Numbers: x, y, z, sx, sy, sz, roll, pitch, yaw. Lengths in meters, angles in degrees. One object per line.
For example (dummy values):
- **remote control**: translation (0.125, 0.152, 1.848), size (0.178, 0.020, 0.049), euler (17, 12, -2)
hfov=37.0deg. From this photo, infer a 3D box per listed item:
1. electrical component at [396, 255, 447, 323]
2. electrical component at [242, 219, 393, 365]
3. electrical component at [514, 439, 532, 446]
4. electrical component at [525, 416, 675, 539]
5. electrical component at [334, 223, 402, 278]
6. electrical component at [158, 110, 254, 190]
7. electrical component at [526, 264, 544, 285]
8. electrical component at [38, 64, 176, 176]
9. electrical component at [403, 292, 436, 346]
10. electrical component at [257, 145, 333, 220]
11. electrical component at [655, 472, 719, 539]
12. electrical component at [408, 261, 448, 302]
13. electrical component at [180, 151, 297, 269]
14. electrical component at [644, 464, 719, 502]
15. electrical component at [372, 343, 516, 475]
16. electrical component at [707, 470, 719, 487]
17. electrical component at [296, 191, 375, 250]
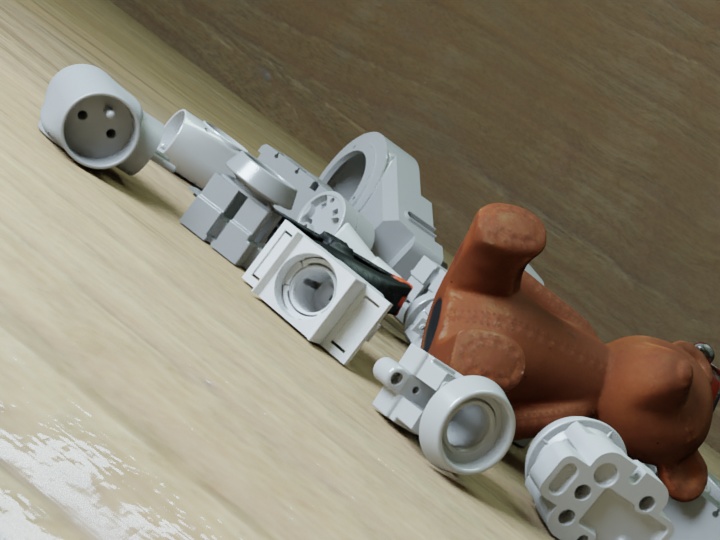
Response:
- **electrical component**: translation (0.060, 0.026, 0.909), size (0.048, 0.055, 0.066), euler (31, 8, -47)
- **electrical component**: translation (-0.020, 0.014, 0.603), size (0.081, 0.042, 0.064), euler (39, 3, 22)
- **electrical component**: translation (0.100, 0.079, 0.741), size (0.080, 0.051, 0.080), euler (36, 6, -4)
- **electrical component**: translation (0.120, 0.112, 0.565), size (0.078, 0.058, 0.057), euler (35, 8, -17)
- **electrical component**: translation (0.000, 0.000, 0.847), size (0.065, 0.044, 0.044), euler (41, 6, 0)
- **electrical component**: translation (-0.120, -0.090, 0.834), size (0.077, 0.044, 0.079), euler (33, 7, -28)
- **electrical component**: translation (0.120, 0.033, 0.983), size (0.060, 0.108, 0.108), euler (41, 4, -18)
- **electrical component**: translation (-0.142, -0.081, 0.628), size (0.079, 0.044, 0.077), euler (33, 6, -30)
- **electrical component**: translation (0.061, 0.048, 0.793), size (0.066, 0.048, 0.055), euler (33, 14, -34)
- **electrical component**: translation (-0.058, -0.066, 0.983), size (0.089, 0.050, 0.056), euler (38, 6, 23)
- **electrical component**: translation (0.222, 0.175, 0.687), size (0.089, 0.050, 0.056), euler (40, 7, 37)
- **electrical component**: translation (0.046, -0.006, 1.086), size (0.057, 0.058, 0.078), euler (44, 10, 34)
- **electrical component**: translation (-0.070, -0.038, 0.649), size (0.066, 0.055, 0.048), euler (37, 6, 10)
- **electrical component**: translation (0.218, 0.168, 0.780), size (0.099, 0.064, 0.099), euler (30, 20, -12)
- **electrical component**: translation (0.043, 0.069, 0.518), size (0.066, 0.048, 0.055), euler (34, -2, -28)
- **electrical component**: translation (0.314, 0.212, 0.956), size (0.076, 0.047, 0.083), euler (31, 8, -44)
- **electrical component**: translation (-0.020, -0.032, 0.919), size (0.047, 0.055, 0.055), euler (36, 4, -42)
